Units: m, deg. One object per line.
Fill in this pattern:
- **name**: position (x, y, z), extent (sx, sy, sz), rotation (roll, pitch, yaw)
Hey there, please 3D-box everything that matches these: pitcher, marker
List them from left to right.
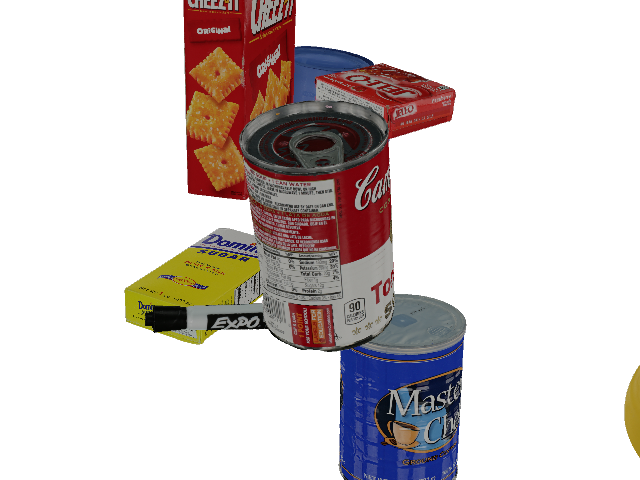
- **marker**: position (-0.061, 0.053, 0.744), extent (0.121, 0.020, 0.020), rotation (0, 0, -12)
- **pitcher**: position (0.000, -0.127, 1.415), extent (0.144, 0.243, 0.149), rotation (-2, 24, -21)

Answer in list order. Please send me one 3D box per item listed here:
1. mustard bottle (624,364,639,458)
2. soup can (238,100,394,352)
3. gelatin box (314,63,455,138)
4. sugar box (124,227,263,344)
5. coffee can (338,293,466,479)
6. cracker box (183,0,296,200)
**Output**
- **mustard bottle**: position (0.212, 0.103, 0.556), extent (0.096, 0.058, 0.191), rotation (-2, 37, 3)
- **soup can**: position (0.000, -0.006, 0.507), extent (0.068, 0.102, 0.068), rotation (-4, 32, 2)
- **gelatin box**: position (0.050, -0.112, 0.846), extent (0.073, 0.030, 0.089), rotation (-18, 32, -35)
- **sugar box**: position (-0.115, 0.043, 1.116), extent (0.093, 0.048, 0.176), rotation (15, 31, 24)
- **coffee can**: position (0.066, 0.128, 0.888), extent (0.103, 0.140, 0.103), rotation (0, 21, 0)
- **cracker box**: position (-0.075, -0.167, 1.069), extent (0.072, 0.214, 0.164), rotation (8, 22, 14)
